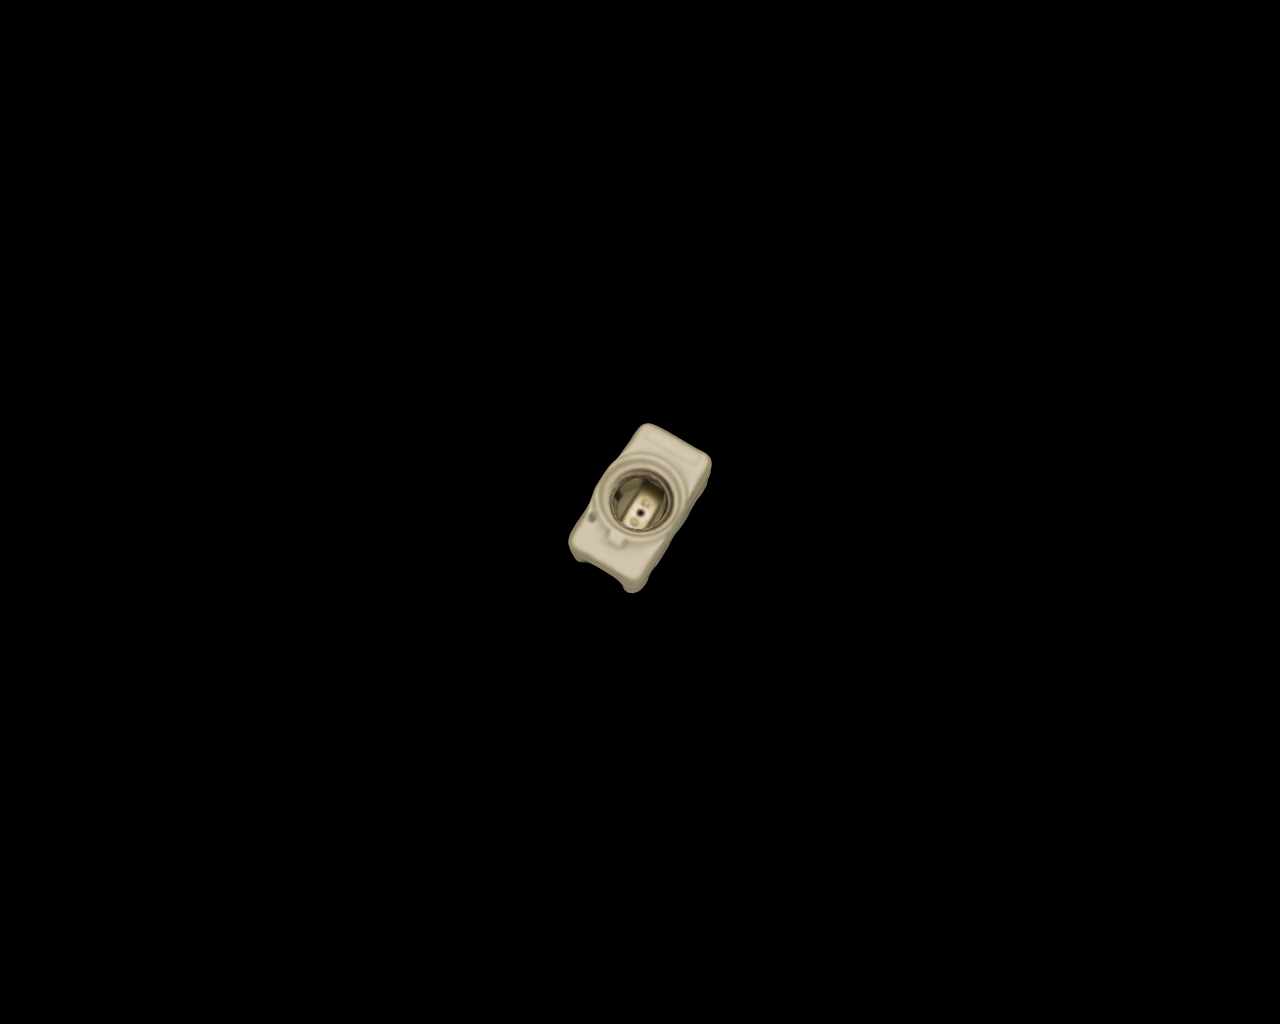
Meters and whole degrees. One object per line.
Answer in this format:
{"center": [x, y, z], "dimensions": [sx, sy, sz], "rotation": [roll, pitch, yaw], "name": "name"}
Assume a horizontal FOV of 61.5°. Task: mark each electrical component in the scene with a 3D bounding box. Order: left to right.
{"center": [0.001, -0.003, 0.650], "dimensions": [0.050, 0.089, 0.055], "rotation": [31, -11, 7], "name": "electrical component"}
